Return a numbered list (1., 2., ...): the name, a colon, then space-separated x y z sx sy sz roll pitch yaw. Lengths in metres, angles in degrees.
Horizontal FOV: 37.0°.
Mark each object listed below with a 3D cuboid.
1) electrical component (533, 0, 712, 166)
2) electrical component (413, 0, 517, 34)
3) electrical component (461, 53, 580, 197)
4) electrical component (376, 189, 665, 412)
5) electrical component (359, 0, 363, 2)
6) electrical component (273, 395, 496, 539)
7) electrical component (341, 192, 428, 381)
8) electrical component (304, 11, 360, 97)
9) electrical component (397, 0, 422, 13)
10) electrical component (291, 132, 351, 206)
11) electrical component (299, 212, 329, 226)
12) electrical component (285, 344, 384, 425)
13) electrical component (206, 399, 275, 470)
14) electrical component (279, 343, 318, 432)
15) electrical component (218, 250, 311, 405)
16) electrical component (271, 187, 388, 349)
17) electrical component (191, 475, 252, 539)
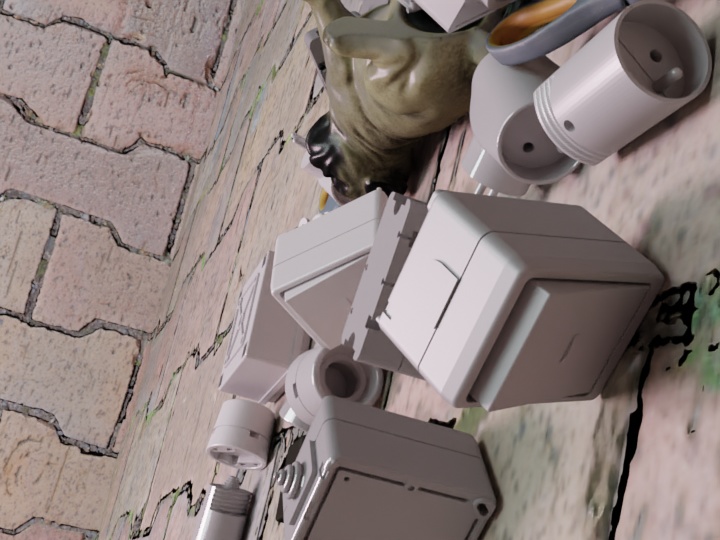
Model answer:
1. electrical component: 0.103 -0.073 0.445 0.081 0.043 0.043 140 145 -65
2. electrical component: 0.094 -0.204 0.493 0.105 0.060 0.186 -34 -15 -40
3. electrical component: 0.076 -0.063 0.536 0.077 0.044 0.079 -97 28 -59
4. electrical component: 0.067 0.014 0.406 0.061 0.096 0.061 48 124 42
5. electrical component: 0.003 -0.280 0.938 0.057 0.113 0.078 -152 79 -79
6. electrical component: 0.005 0.102 0.503 0.061 0.096 0.061 -102 32 -63
7. electrical component: 0.034 0.010 0.587 0.050 0.056 0.089 -137 65 -75
8. electrical component: -0.004 -0.153 0.853 0.055 0.050 0.089 -113 -2 -69
9. electrical component: 0.031 -0.206 0.633 0.096 0.061 0.061 52 160 41
10. electrical component: -0.021 -0.088 0.872 0.043 0.079 0.077 -56 18 14
11. electrical component: -0.006 -0.025 0.749 0.040 0.078 0.040 -19 67 55
12. electrical component: -0.016 0.074 0.709 0.047 0.055 0.055 144 141 -62
13. electrical component: -0.106 0.148 0.969 0.055 0.055 0.047 130 158 -57
14. electrical component: -0.025 0.081 0.764 0.065 0.044 0.044 -67 14 4
15. electrical component: -0.083 0.054 0.986 0.108 0.056 0.108 131 152 -59
16. electrical component: 0.000 0.000 0.667 0.096 0.061 0.061 -24 37 22
17. electrical component: -0.124 0.225 0.967 0.043 0.043 0.081 176 110 -75
